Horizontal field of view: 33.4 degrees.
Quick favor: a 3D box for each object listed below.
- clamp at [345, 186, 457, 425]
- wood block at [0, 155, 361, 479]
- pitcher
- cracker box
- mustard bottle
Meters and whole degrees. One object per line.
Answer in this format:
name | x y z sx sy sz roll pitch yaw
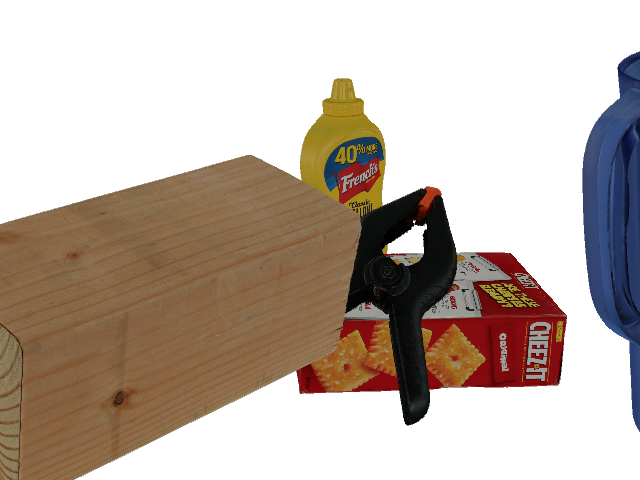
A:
clamp | 0.032 0.031 0.713 0.120 0.171 0.039 20 -34 2
wood block | -0.084 0.033 0.528 0.090 0.091 0.205 30 34 33
pitcher | 0.232 0.010 0.624 0.149 0.243 0.144 1 22 16
cracker box | 0.080 0.067 0.914 0.213 0.072 0.164 0 18 -6
mustard bottle | 0.024 -0.066 1.070 0.096 0.192 0.058 -14 20 -36
